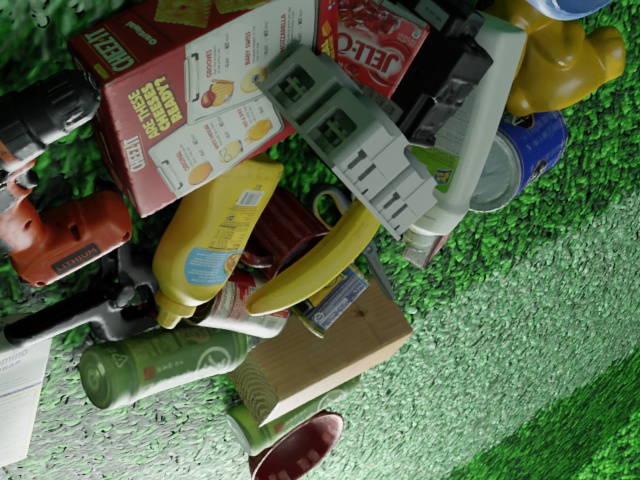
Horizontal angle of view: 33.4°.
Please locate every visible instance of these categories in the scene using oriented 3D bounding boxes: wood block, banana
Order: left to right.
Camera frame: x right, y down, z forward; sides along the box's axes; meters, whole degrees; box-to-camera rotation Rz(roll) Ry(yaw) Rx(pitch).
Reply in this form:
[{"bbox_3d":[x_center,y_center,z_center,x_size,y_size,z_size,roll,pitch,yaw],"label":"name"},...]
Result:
[{"bbox_3d":[-0.002,0.133,1.300,0.205,0.091,0.090,-23,162,-30],"label":"wood block"},{"bbox_3d":[0.007,0.006,1.054,0.198,0.037,0.069,-49,133,8],"label":"banana"}]

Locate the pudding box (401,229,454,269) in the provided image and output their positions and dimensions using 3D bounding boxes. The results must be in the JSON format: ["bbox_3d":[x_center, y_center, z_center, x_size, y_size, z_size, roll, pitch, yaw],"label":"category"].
[{"bbox_3d":[0.149,-0.031,1.311,0.089,0.039,0.114,-46,161,-50],"label":"pudding box"}]

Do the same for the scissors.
[{"bbox_3d":[0.064,-0.009,1.214,0.096,0.016,0.201,-40,130,9],"label":"scissors"}]

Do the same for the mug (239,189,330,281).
[{"bbox_3d":[-0.045,0.002,1.104,0.117,0.082,0.093,-12,138,-43],"label":"mug"}]

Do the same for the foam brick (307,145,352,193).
[{"bbox_3d":[0.037,-0.099,1.103,0.078,0.051,0.053,-45,151,4],"label":"foam brick"}]

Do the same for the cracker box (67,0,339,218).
[{"bbox_3d":[-0.087,-0.137,0.884,0.213,0.072,0.164,-31,148,-18],"label":"cracker box"}]

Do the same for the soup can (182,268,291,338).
[{"bbox_3d":[-0.088,0.064,1.122,0.102,0.068,0.069,16,118,-40],"label":"soup can"}]

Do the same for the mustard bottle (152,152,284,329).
[{"bbox_3d":[-0.109,0.000,1.018,0.096,0.058,0.192,1,119,-59],"label":"mustard bottle"}]

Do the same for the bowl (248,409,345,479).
[{"bbox_3d":[-0.045,0.281,1.496,0.162,0.055,0.162,-30,148,-21],"label":"bowl"}]

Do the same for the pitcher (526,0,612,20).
[{"bbox_3d":[0.136,-0.266,0.807,0.145,0.243,0.149,-49,145,19],"label":"pitcher"}]

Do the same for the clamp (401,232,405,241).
[{"bbox_3d":[0.084,-0.058,1.228,0.120,0.039,0.172,-20,141,-43],"label":"clamp"}]

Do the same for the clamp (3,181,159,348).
[{"bbox_3d":[-0.204,0.053,1.002,0.164,0.036,0.210,-55,156,-12],"label":"clamp"}]

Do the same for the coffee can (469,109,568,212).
[{"bbox_3d":[0.208,-0.104,1.217,0.140,0.103,0.103,-34,154,-48],"label":"coffee can"}]

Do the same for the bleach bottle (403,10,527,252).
[{"bbox_3d":[0.127,-0.108,1.095,0.067,0.103,0.251,-16,129,-49],"label":"bleach bottle"}]

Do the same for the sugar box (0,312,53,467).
[{"bbox_3d":[-0.315,0.151,1.010,0.093,0.048,0.176,-15,137,-41],"label":"sugar box"}]

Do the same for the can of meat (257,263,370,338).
[{"bbox_3d":[-0.006,0.043,1.187,0.084,0.102,0.057,-47,150,2],"label":"can of meat"}]

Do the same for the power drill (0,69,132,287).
[{"bbox_3d":[-0.220,-0.043,0.827,0.184,0.057,0.187,-26,149,6],"label":"power drill"}]

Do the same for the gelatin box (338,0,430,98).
[{"bbox_3d":[0.044,-0.182,0.967,0.073,0.089,0.030,-59,-179,27],"label":"gelatin box"}]
